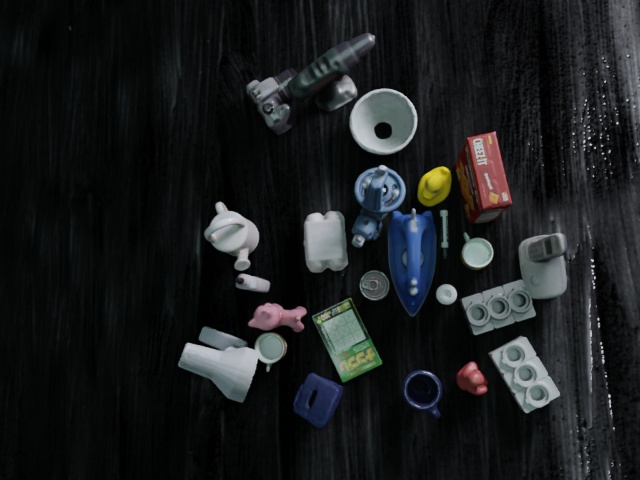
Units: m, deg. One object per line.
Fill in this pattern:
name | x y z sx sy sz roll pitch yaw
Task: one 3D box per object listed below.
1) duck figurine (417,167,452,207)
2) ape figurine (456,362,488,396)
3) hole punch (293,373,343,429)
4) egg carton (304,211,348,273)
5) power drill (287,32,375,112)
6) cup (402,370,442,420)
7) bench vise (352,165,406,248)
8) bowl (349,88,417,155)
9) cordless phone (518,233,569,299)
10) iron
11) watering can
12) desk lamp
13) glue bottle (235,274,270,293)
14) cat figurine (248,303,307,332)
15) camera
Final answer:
duck figurine | 0.281 -0.136 1.395 0.077 0.086 0.104 35 88 10
ape figurine | 0.355 0.323 1.325 0.076 0.092 0.078 -2 82 7
hole punch | -0.009 0.382 1.362 0.101 0.091 0.109 23 86 9
egg carton | 0.013 0.005 1.418 0.107 0.069 0.150 -6 82 6
power drill | 0.035 -0.398 1.396 0.229 0.208 0.075 -30 80 3
cup | 0.243 0.357 1.333 0.091 0.095 0.117 -32 80 2
bench vise | 0.136 -0.084 1.338 0.121 0.220 0.207 5 83 8
bowl | 0.159 -0.287 1.435 0.167 0.075 0.167 -1 83 7
cordless phone | 0.517 0.057 1.292 0.094 0.185 0.147 -10 82 6
iron | 0.220 0.051 1.351 0.118 0.141 0.258 -1 83 7
watering can | -0.213 -0.012 1.385 0.172 0.194 0.101 43 90 10
desk lamp | -0.230 0.287 1.339 0.203 0.213 0.118 18 85 9
glue bottle | -0.174 0.102 1.376 0.078 0.173 0.037 10 84 9
cat figurine | -0.104 0.188 1.385 0.127 0.118 0.067 3 83 8
camera | -0.103 -0.369 1.464 0.137 0.101 0.143 -34 80 2
